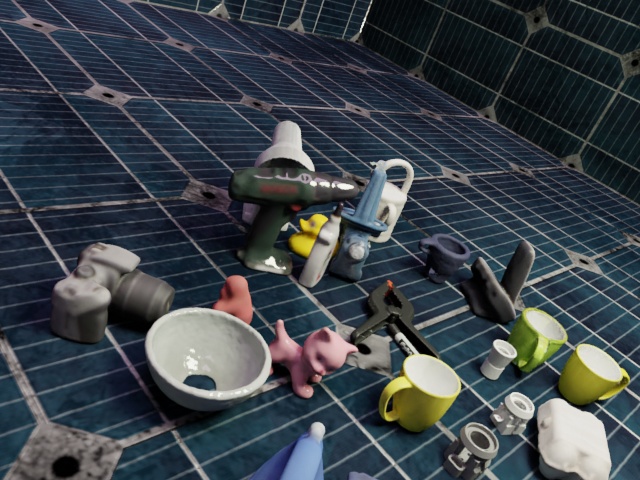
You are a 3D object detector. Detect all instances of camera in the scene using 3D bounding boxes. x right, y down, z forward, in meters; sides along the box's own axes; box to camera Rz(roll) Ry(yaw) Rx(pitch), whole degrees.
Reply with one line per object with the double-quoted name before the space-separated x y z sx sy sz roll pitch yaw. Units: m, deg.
"camera" -0.284 0.074 0.811 0.137 0.101 0.143 21 28 -3

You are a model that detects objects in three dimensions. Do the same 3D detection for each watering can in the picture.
"watering can" 0.145 -0.104 1.321 0.101 0.194 0.172 -1 36 -37

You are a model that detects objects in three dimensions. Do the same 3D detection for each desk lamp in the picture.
"desk lamp" -0.089 -0.124 1.170 0.118 0.213 0.203 14 29 -15

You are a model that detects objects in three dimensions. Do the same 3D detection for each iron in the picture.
"iron" -0.036 0.273 0.602 0.118 0.141 0.258 25 28 5

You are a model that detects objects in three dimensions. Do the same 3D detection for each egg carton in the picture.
"egg carton" 0.393 0.320 0.902 0.107 0.069 0.150 25 28 6

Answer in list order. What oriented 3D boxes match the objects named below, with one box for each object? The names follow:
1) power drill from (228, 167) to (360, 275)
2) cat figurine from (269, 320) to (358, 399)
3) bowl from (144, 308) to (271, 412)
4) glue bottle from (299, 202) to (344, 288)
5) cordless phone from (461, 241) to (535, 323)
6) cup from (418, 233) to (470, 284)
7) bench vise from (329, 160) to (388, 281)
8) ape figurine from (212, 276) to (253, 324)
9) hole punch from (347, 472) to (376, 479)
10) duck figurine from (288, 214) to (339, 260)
"power drill" -0.065 -0.042 1.051 0.230 0.208 0.075 12 30 -19
"cat figurine" -0.017 0.161 0.834 0.127 0.118 0.067 27 29 8
"bowl" -0.154 0.171 0.765 0.167 0.075 0.167 17 29 -10
"glue bottle" 0.010 0.004 1.063 0.037 0.173 0.078 25 28 6
"cordless phone" 0.388 0.067 1.211 0.094 0.185 0.147 11 30 -19
"cup" 0.256 0.044 1.251 0.118 0.095 0.091 12 30 -18
"bench vise" 0.096 -0.038 1.147 0.122 0.220 0.207 11 30 -21
"ape figurine" -0.136 0.094 0.891 0.076 0.092 0.078 35 31 22
"hole punch" 0.068 0.316 0.656 0.108 0.091 0.101 25 28 4
"duck figurine" -0.004 -0.010 1.169 0.105 0.086 0.077 15 29 -12
